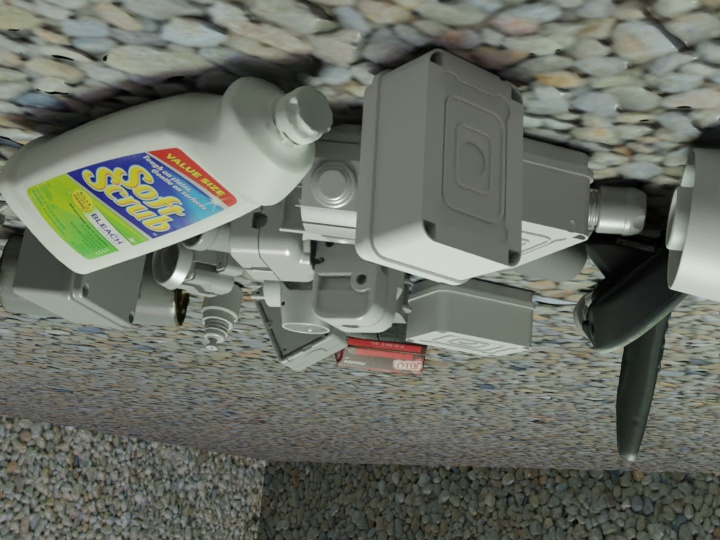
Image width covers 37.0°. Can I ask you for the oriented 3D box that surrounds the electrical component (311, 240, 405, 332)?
[{"bbox_3d":[0.000,0.000,0.858,0.054,0.095,0.059,-1,164,23],"label":"electrical component"}]

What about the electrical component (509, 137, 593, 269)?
[{"bbox_3d":[0.097,-0.044,0.729,0.078,0.057,0.113,11,164,-21],"label":"electrical component"}]

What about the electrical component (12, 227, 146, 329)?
[{"bbox_3d":[-0.213,-0.019,0.838,0.056,0.108,0.108,5,166,12],"label":"electrical component"}]

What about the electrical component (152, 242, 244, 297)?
[{"bbox_3d":[-0.148,-0.008,0.957,0.057,0.058,0.078,12,164,-36],"label":"electrical component"}]

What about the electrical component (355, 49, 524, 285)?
[{"bbox_3d":[0.044,-0.055,0.599,0.078,0.113,0.057,16,159,-37],"label":"electrical component"}]

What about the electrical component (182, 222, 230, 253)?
[{"bbox_3d":[-0.119,-0.034,0.885,0.046,0.040,0.040,11,165,-42],"label":"electrical component"}]

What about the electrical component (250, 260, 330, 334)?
[{"bbox_3d":[-0.062,0.015,0.975,0.079,0.077,0.043,1,165,18],"label":"electrical component"}]

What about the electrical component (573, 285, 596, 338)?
[{"bbox_3d":[0.237,0.040,1.028,0.066,0.048,0.055,11,157,-20],"label":"electrical component"}]

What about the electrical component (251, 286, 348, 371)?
[{"bbox_3d":[-0.060,0.044,1.067,0.062,0.096,0.061,-28,159,8],"label":"electrical component"}]

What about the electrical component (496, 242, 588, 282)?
[{"bbox_3d":[0.124,-0.019,0.842,0.079,0.044,0.077,-8,160,41],"label":"electrical component"}]

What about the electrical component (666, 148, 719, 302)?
[{"bbox_3d":[0.227,-0.029,0.671,0.064,0.099,0.099,9,166,10],"label":"electrical component"}]

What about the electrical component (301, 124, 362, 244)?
[{"bbox_3d":[-0.003,-0.054,0.686,0.051,0.080,0.080,7,166,14],"label":"electrical component"}]

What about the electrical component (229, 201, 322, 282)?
[{"bbox_3d":[-0.063,-0.026,0.864,0.059,0.053,0.095,3,165,10],"label":"electrical component"}]

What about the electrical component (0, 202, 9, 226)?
[{"bbox_3d":[-0.320,-0.043,0.885,0.077,0.065,0.047,-31,153,16],"label":"electrical component"}]

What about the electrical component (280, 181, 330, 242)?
[{"bbox_3d":[-0.016,-0.049,0.786,0.081,0.042,0.063,6,162,-3],"label":"electrical component"}]

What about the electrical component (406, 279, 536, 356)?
[{"bbox_3d":[0.110,0.046,1.072,0.113,0.057,0.078,12,164,-24],"label":"electrical component"}]

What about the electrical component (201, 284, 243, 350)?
[{"bbox_3d":[-0.149,0.048,1.142,0.040,0.078,0.040,7,152,4],"label":"electrical component"}]

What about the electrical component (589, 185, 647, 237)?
[{"bbox_3d":[0.168,-0.043,0.756,0.061,0.035,0.035,6,166,6],"label":"electrical component"}]
